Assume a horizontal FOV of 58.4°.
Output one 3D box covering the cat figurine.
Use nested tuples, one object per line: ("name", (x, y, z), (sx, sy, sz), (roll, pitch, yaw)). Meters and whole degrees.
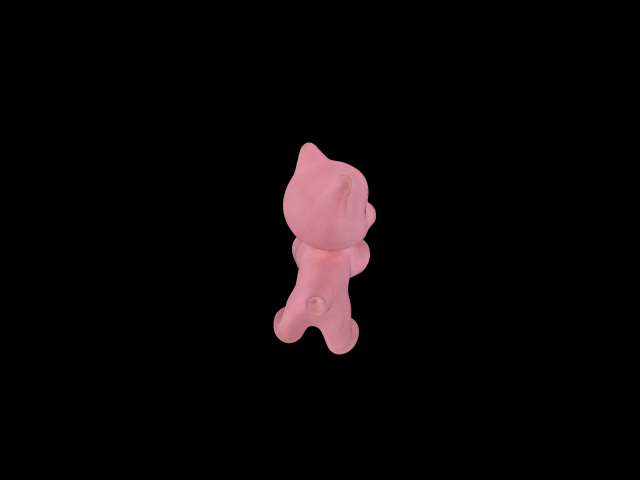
("cat figurine", (0.004, 0.001, 0.400), (0.067, 0.118, 0.128), (6, 63, 4))
